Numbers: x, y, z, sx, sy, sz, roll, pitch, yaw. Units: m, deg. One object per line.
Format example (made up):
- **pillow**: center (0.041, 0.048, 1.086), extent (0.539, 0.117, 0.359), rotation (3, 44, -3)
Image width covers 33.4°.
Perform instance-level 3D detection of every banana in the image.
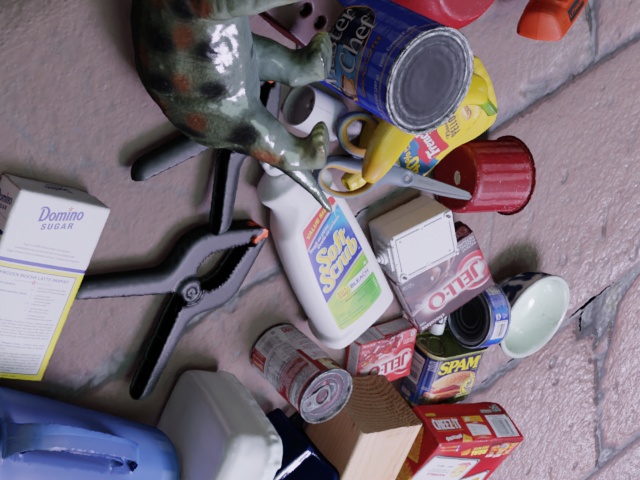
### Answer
- **banana**: center (0.109, -0.124, 1.060), extent (0.197, 0.037, 0.069), rotation (-29, 104, -31)

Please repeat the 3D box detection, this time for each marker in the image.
- **marker**: center (0.155, 0.062, 1.320), extent (0.020, 0.020, 0.121), rotation (-10, 122, -36)

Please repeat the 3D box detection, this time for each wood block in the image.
- **wood block**: center (0.030, 0.270, 1.273), extent (0.090, 0.091, 0.206), rotation (-2, 127, -35)

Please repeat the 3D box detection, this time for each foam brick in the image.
- **foam brick**: center (-0.026, -0.216, 0.966), extent (0.078, 0.051, 0.053), rotation (32, 95, -47)

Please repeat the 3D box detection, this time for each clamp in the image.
- **clamp**: center (-0.098, -0.097, 0.992), extent (0.120, 0.039, 0.171), rotation (25, 92, -45)
- **clamp**: center (-0.142, 0.042, 1.045), extent (0.210, 0.036, 0.164), rotation (-43, 135, -13)

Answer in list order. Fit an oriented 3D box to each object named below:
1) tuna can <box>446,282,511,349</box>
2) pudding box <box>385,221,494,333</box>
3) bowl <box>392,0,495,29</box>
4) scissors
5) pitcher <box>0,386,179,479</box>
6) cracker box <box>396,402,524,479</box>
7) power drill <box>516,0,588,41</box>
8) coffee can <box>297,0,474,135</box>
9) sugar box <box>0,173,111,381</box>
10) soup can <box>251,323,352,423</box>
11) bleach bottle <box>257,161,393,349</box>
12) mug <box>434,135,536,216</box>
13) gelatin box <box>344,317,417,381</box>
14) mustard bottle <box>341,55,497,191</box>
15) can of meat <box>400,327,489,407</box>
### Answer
- **tuna can**: center (0.195, 0.092, 1.324), extent (0.033, 0.086, 0.086), rotation (-6, 120, -36)
- **pudding box**: center (0.143, 0.044, 1.266), extent (0.113, 0.039, 0.090), rotation (-32, 126, -5)
- **bowl**: center (0.135, -0.271, 1.064), extent (0.161, 0.055, 0.162), rotation (-20, 127, -29)
- **scissors**: center (0.082, -0.083, 1.085), extent (0.201, 0.016, 0.096), rotation (-4, 110, -31)
- **pitcher**: center (-0.241, 0.211, 0.997), extent (0.242, 0.149, 0.145), rotation (24, 99, -49)
- **cracker box**: center (0.137, 0.301, 1.384), extent (0.163, 0.072, 0.214), rotation (5, 131, -41)
- **power drill**: center (0.234, -0.302, 1.088), extent (0.184, 0.057, 0.187), rotation (-51, 147, -38)
- **coffee can**: center (0.059, -0.172, 1.001), extent (0.102, 0.140, 0.103), rotation (-21, 128, -29)
- **sugar box**: center (-0.261, 0.035, 0.936), extent (0.093, 0.048, 0.176), rotation (14, 103, -45)
- **soup can**: center (-0.022, 0.144, 1.163), extent (0.068, 0.102, 0.068), rotation (-21, 128, -29)
- **bleach bottle**: center (-0.007, 0.001, 1.116), extent (0.102, 0.068, 0.250), rotation (-41, 133, -13)
- **mug**: center (0.178, -0.067, 1.217), extent (0.081, 0.093, 0.117), rotation (-4, 155, -33)
- **gelatin box**: center (0.073, 0.140, 1.293), extent (0.089, 0.030, 0.073), rotation (-14, 125, -33)
- **mustard bottle**: center (0.100, -0.114, 1.132), extent (0.191, 0.058, 0.096), rotation (-37, 133, -15)
- **can of meat**: center (0.156, 0.163, 1.359), extent (0.101, 0.058, 0.084), rotation (-6, 123, -37)
